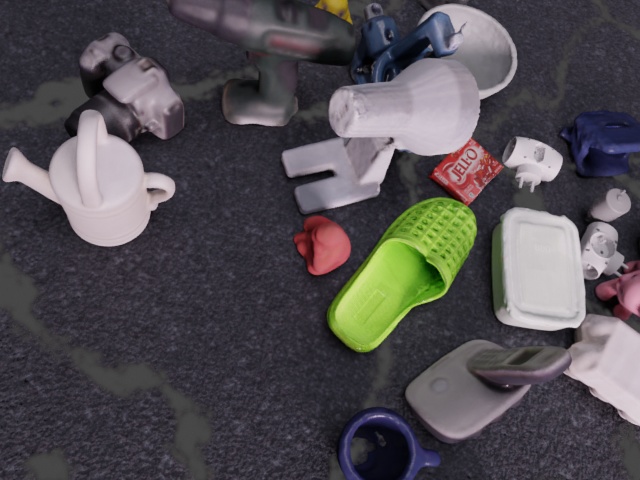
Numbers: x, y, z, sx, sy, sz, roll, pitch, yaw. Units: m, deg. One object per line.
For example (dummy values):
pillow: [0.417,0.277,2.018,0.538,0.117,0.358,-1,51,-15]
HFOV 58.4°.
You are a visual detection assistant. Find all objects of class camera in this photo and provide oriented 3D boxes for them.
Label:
camera: [-0.267,-0.181,0.737,0.143,0.100,0.137,43,67,6]

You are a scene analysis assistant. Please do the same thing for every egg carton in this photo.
egg carton: [0.403,0.174,0.770,0.150,0.069,0.107,36,67,3]

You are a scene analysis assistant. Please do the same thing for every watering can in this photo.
watering can: [-0.258,-0.069,0.646,0.173,0.194,0.101,-18,74,-18]

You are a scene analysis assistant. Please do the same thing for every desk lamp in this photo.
desk lamp: [0.072,-0.133,0.733,0.203,0.213,0.118,-17,74,-18]

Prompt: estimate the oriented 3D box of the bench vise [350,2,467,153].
bench vise: [0.109,-0.248,0.781,0.122,0.219,0.207,-37,81,-22]

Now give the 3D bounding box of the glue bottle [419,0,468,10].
glue bottle: [0.216,-0.422,0.896,0.078,0.173,0.037,45,67,7]

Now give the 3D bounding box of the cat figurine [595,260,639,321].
cat figurine: [0.455,0.064,0.796,0.128,0.117,0.067,-32,79,-21]

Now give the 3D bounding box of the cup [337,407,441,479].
cup: [0.069,0.243,0.656,0.118,0.095,0.092,9,68,-9]

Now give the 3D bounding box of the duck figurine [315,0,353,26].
duck figurine: [0.019,-0.344,0.870,0.077,0.086,0.104,18,67,-5]

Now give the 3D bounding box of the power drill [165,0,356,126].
power drill: [-0.077,-0.235,0.741,0.230,0.208,0.075,-1,70,-13]

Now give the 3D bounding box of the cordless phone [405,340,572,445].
cordless phone: [0.193,0.168,0.662,0.148,0.185,0.094,-32,79,-21]

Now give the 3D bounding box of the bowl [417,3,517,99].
bowl: [0.216,-0.280,0.896,0.167,0.074,0.167,4,69,-11]

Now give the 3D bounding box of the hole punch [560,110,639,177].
hole punch: [0.452,-0.161,0.895,0.109,0.091,0.101,-6,71,-14]

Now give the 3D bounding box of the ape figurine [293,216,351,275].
ape figurine: [0.007,0.003,0.734,0.076,0.092,0.078,15,67,-6]
